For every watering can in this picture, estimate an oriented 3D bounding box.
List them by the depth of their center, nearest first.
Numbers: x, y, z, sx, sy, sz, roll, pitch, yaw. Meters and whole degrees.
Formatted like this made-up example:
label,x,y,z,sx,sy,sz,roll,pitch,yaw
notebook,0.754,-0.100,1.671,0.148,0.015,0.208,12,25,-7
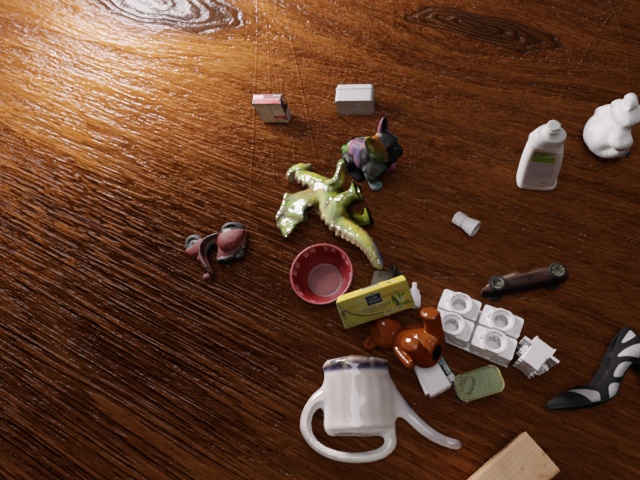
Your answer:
label,x,y,z,sx,sy,sz,roll,pitch,yaw
watering can,0.129,0.369,1.143,0.348,0.229,0.102,-1,-25,-4

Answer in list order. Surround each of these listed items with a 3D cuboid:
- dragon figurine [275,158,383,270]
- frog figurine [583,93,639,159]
label,x,y,z,sx,sy,sz,roll,pitch,yaw
dragon figurine,0.004,-0.068,1.356,0.242,0.420,0.120,-19,-36,8
frog figurine,0.740,-0.285,1.293,0.122,0.140,0.156,-4,-24,10
